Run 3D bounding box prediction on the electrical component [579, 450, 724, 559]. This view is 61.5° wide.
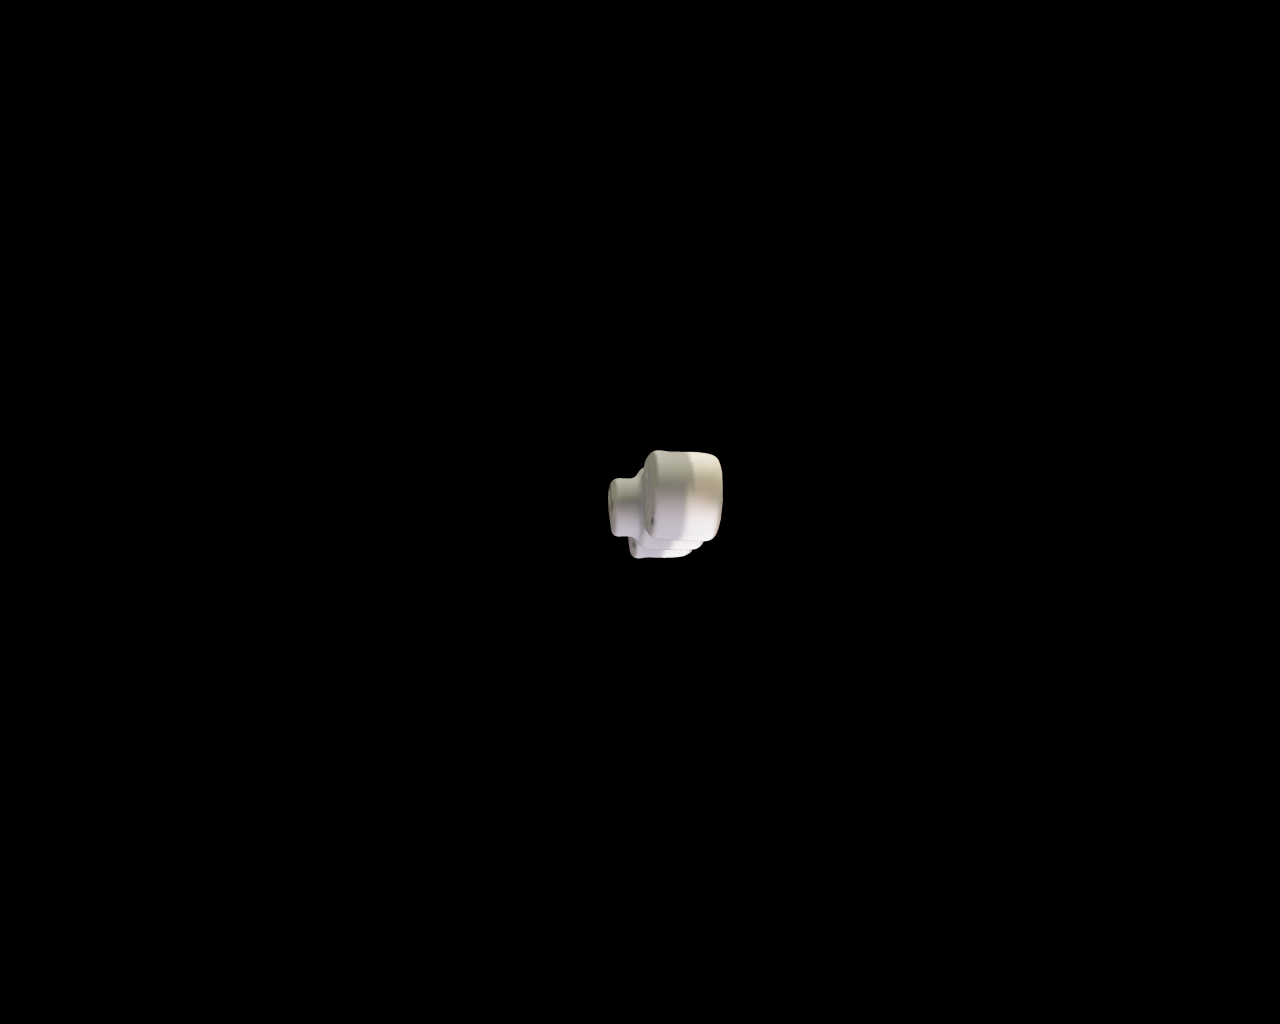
[{"bbox_3d":[0.001,-0.003,0.650,0.074,0.052,0.138,1,-9,-7],"label":"electrical component"}]
